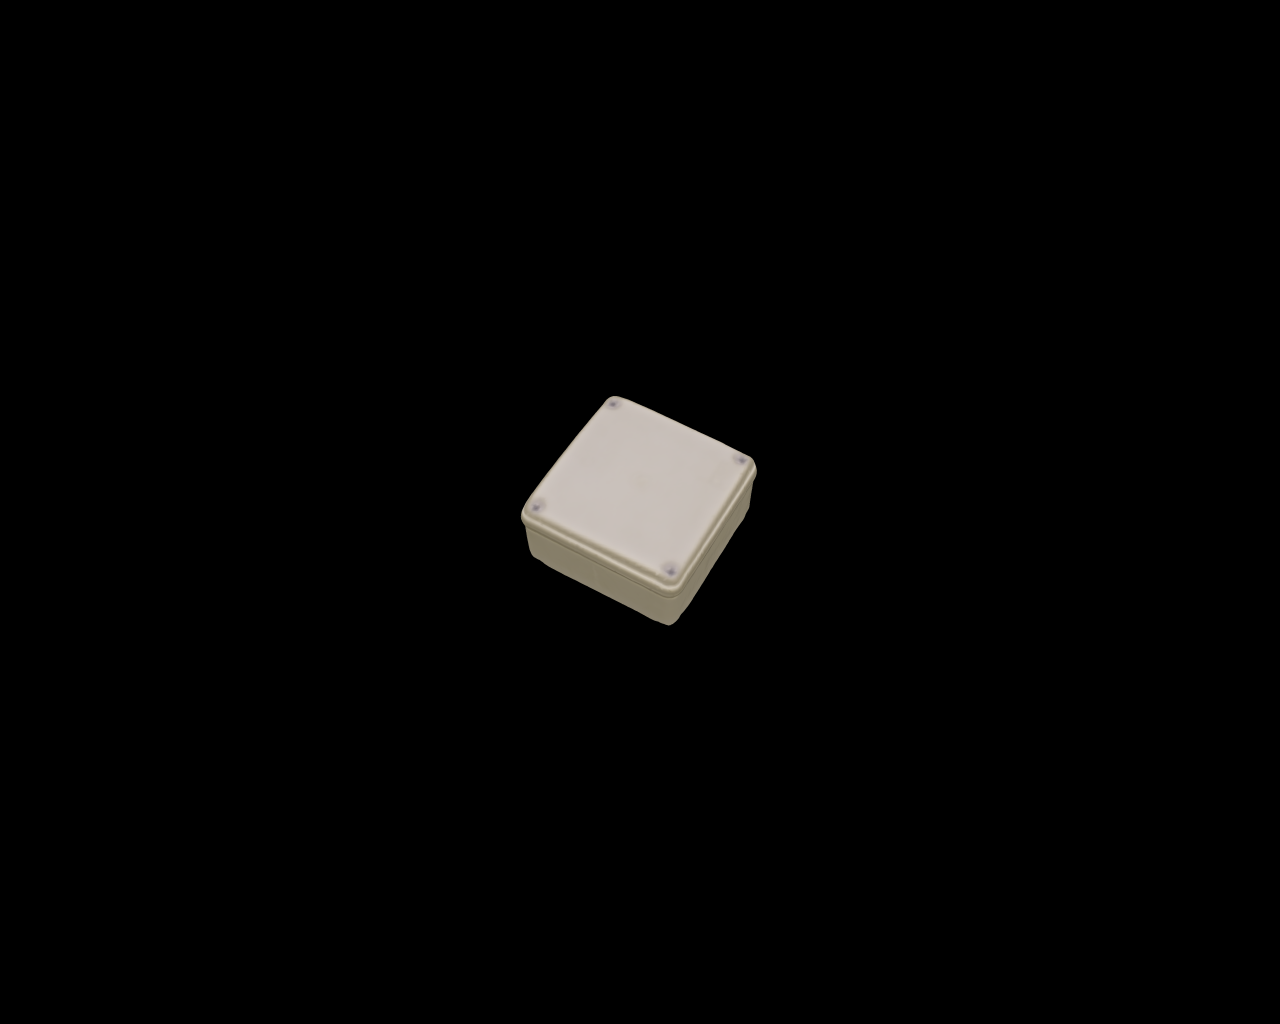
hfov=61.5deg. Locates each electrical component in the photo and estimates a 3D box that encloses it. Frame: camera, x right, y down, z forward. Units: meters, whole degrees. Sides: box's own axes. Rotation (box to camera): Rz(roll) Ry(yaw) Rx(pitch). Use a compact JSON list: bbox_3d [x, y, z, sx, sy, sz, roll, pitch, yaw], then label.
[{"bbox_3d":[0.001,-0.003,0.650,0.109,0.109,0.056,26,-30,17],"label":"electrical component"}]
